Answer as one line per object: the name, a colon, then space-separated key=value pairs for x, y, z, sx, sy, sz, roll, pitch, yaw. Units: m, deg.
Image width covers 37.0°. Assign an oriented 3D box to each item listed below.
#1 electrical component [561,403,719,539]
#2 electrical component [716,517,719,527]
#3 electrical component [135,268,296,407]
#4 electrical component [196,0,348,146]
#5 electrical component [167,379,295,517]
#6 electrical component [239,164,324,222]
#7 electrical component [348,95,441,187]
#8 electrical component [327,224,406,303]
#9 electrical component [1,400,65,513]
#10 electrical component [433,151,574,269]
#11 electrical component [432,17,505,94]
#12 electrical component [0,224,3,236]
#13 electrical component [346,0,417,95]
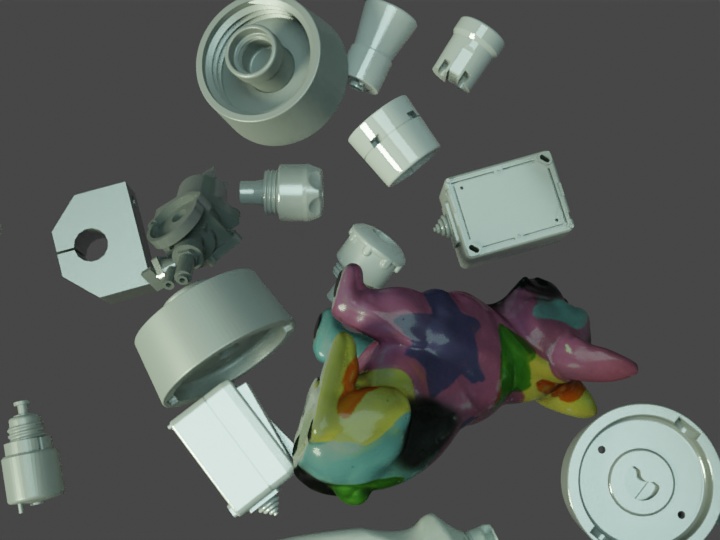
electrical component: x=0.195 y=0.150 z=0.763 sx=0.108 sy=0.060 sz=0.108 roll=0 pitch=81 yaw=-1
electrical component: x=0.275 y=0.160 z=0.774 sx=0.046 sy=0.040 sz=0.040 roll=-21 pitch=81 yaw=-9
electrical component: x=-0.106 y=0.042 z=0.757 sx=0.108 sy=0.108 sz=0.060 roll=-33 pitch=76 yaw=-6
electrical component: x=-0.069 y=-0.152 z=0.795 sx=0.108 sy=0.060 sz=0.108 roll=-3 pitch=80 yaw=18
electrical component: x=-0.081 y=0.129 z=0.763 sx=0.061 sy=0.061 sz=0.096 roll=-37 pitch=83 yaw=-6
electrical component: x=-0.059 y=-0.058 z=0.804 sx=0.062 sy=0.043 sz=0.043 roll=0 pitch=81 yaw=1
electrical component: x=0.027 y=-0.095 z=0.806 sx=0.055 sy=0.055 sz=0.047 roll=-37 pitch=86 yaw=-6
electrical component: x=0.000 y=0.000 z=0.796 sx=0.048 sy=0.048 sz=0.062 roll=38 pitch=103 yaw=5
electrical component: x=-0.237 y=0.133 z=0.772 sx=0.040 sy=0.040 sz=0.078 roll=-11 pitch=81 yaw=-2
electrical component: x=0.100 y=-0.041 z=0.793 sx=0.096 sy=0.061 sz=0.061 roll=-16 pitch=81 yaw=-3
electrical component: x=0.082 y=-0.164 z=0.826 sx=0.040 sy=0.040 sz=0.046 roll=33 pitch=88 yaw=5
electrical component: x=-0.297 y=-0.020 z=0.794 sx=0.045 sy=0.045 sz=0.055 roll=31 pitch=81 yaw=4
electrical component: x=0.011 y=-0.168 z=0.825 sx=0.044 sy=0.044 sz=0.065 roll=25 pitch=86 yaw=3
